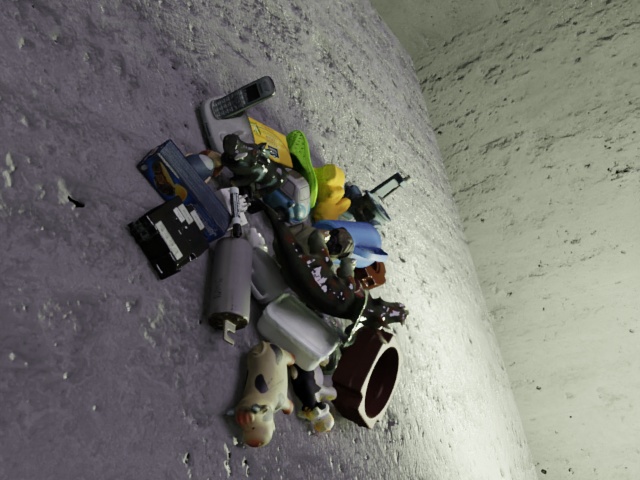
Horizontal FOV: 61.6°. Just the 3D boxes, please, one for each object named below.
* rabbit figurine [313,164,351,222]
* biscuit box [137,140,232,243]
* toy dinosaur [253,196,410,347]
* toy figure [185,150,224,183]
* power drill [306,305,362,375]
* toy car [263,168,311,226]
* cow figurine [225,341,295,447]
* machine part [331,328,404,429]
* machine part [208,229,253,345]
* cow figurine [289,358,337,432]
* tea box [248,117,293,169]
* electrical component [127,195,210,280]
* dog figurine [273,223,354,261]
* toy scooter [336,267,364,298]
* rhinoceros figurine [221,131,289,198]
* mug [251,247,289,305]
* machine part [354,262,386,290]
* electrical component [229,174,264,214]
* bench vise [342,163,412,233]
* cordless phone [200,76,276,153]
[{"bbox_3d":[0.015,-0.115,1.526,0.162,0.122,0.173,29,58,-65],"label":"rabbit figurine"},{"bbox_3d":[-0.252,-0.087,1.020,0.202,0.059,0.063,54,27,-24],"label":"biscuit box"},{"bbox_3d":[0.001,0.084,1.109,0.404,0.131,0.192,36,23,-23],"label":"toy dinosaur"},{"bbox_3d":[-0.236,-0.152,1.108,0.154,0.058,0.064,-47,131,-64],"label":"toy figure"},{"bbox_3d":[0.043,0.218,1.322,0.207,0.086,0.232,35,42,-54],"label":"power drill"},{"bbox_3d":[-0.079,-0.118,1.287,0.162,0.103,0.109,46,26,8],"label":"toy car"},{"bbox_3d":[-0.106,0.278,0.984,0.127,0.086,0.195,50,33,-44],"label":"cow figurine"},{"bbox_3d":[0.110,0.318,1.254,0.201,0.087,0.200,-58,145,-25],"label":"machine part"},{"bbox_3d":[-0.170,0.081,1.025,0.079,0.079,0.243,41,37,-43],"label":"machine part"},{"bbox_3d":[-0.019,0.318,1.133,0.098,0.068,0.167,22,46,-47],"label":"cow figurine"},{"bbox_3d":[-0.146,-0.226,1.322,0.169,0.068,0.098,12,59,-61],"label":"tea box"},{"bbox_3d":[-0.259,-0.010,0.949,0.114,0.058,0.134,63,26,-13],"label":"electrical component"},{"bbox_3d":[-0.001,0.000,1.282,0.121,0.191,0.172,42,34,-42],"label":"dog figurine"},{"bbox_3d":[0.093,0.157,1.438,0.183,0.075,0.135,64,0,-3],"label":"toy scooter"},{"bbox_3d":[-0.141,-0.158,1.134,0.190,0.112,0.073,32,48,-52],"label":"rhinoceros figurine"},{"bbox_3d":[-0.127,0.075,1.120,0.107,0.081,0.109,55,30,-3],"label":"mug"},{"bbox_3d":[0.145,0.070,1.658,0.179,0.056,0.179,41,38,-42],"label":"machine part"},{"bbox_3d":[-0.166,-0.125,1.229,0.074,0.048,0.119,28,48,-54],"label":"electrical component"},{"bbox_3d":[0.169,-0.130,1.633,0.128,0.240,0.224,41,18,-37],"label":"bench vise"},{"bbox_3d":[-0.164,-0.268,1.189,0.088,0.184,0.146,3,67,-67],"label":"cordless phone"}]
